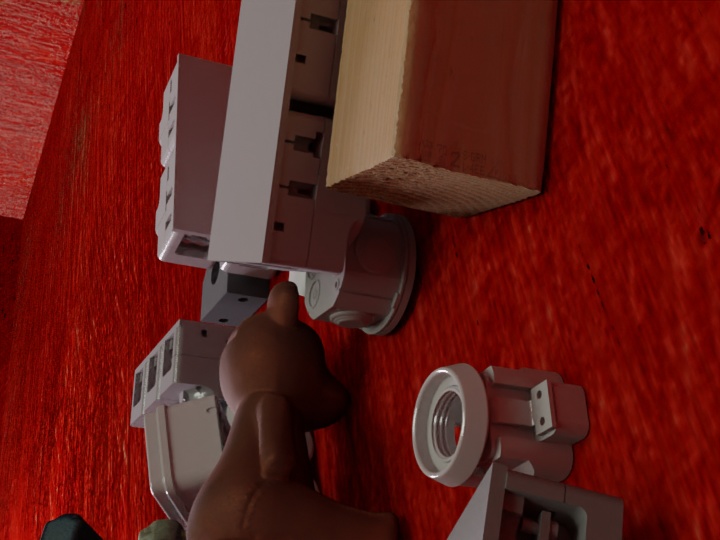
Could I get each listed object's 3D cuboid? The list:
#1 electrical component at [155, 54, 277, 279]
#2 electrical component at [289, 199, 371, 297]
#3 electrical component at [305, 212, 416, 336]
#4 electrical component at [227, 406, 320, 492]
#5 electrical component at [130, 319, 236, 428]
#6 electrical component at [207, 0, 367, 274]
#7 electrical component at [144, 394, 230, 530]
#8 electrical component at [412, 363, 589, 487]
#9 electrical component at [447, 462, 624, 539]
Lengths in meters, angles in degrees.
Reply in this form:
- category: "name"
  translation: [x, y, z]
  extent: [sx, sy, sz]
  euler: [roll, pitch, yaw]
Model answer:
- category: "electrical component"
  translation: [-0.119, -0.089, 0.948]
  extent: [0.060, 0.105, 0.186]
  euler: [130, 144, -50]
- category: "electrical component"
  translation: [-0.028, -0.023, 0.782]
  extent: [0.079, 0.043, 0.077]
  euler: [-146, 68, -66]
- category: "electrical component"
  translation: [0.000, 0.000, 0.696]
  extent: [0.080, 0.051, 0.080]
  euler: [-170, 90, -68]
- category: "electrical component"
  translation: [-0.071, 0.145, 0.802]
  extent: [0.138, 0.052, 0.073]
  euler: [-101, 31, -41]
- category: "electrical component"
  translation: [-0.135, 0.101, 0.925]
  extent: [0.150, 0.089, 0.061]
  euler: [140, 136, -57]
- category: "electrical component"
  translation: [-0.039, -0.093, 0.669]
  extent: [0.105, 0.060, 0.186]
  euler: [3, 85, 65]
- category: "electrical component"
  translation: [-0.127, 0.160, 0.852]
  extent: [0.113, 0.057, 0.078]
  euler: [77, 179, -53]
- category: "electrical component"
  translation: [0.061, 0.075, 0.510]
  extent: [0.078, 0.057, 0.058]
  euler: [134, 140, -53]
- category: "electrical component"
  translation: [0.060, 0.165, 0.410]
  extent: [0.089, 0.062, 0.150]
  euler: [105, 179, -53]
